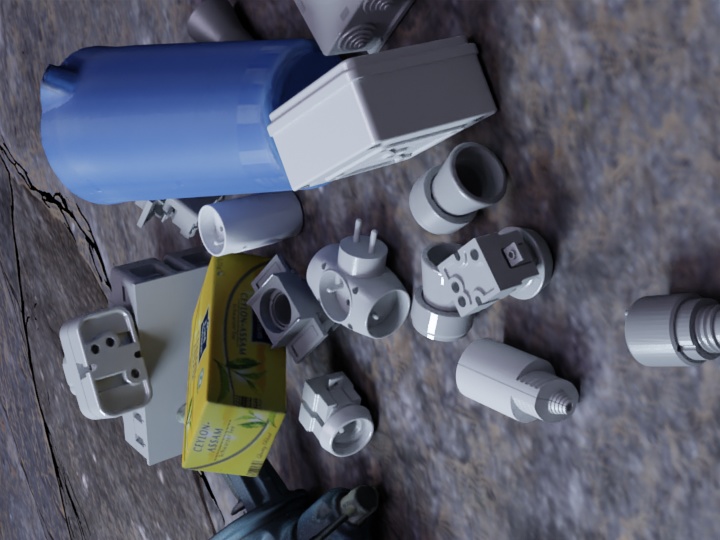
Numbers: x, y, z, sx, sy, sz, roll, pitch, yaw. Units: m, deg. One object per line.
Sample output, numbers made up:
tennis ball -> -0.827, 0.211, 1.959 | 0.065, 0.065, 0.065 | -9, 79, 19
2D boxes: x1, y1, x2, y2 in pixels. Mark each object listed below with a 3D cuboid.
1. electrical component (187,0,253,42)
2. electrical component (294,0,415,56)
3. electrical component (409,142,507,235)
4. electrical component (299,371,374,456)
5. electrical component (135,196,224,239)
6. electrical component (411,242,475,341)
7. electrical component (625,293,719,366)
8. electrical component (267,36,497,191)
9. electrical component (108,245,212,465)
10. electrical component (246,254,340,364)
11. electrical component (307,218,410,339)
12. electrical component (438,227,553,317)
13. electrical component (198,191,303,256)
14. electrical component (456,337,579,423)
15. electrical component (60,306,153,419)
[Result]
electrical component -> -0.109, -0.190, 0.897 | 0.065, 0.044, 0.044 | 51, 139, 22
electrical component -> -0.008, -0.207, 0.743 | 0.099, 0.048, 0.099 | 62, 143, 16
electrical component -> 0.064, -0.052, 0.710 | 0.055, 0.045, 0.045 | -38, 72, 54
electrical component -> -0.020, 0.121, 0.893 | 0.055, 0.048, 0.066 | 48, 138, 44
electrical component -> -0.165, -0.067, 0.995 | 0.064, 0.081, 0.042 | 38, 141, 1
electrical component -> 0.060, 0.015, 0.742 | 0.045, 0.045, 0.055 | 39, 132, 39
electrical component -> 0.181, 0.032, 0.586 | 0.078, 0.040, 0.040 | -8, 97, 55
electrical component -> 0.013, -0.101, 0.705 | 0.109, 0.109, 0.056 | -22, 88, 55
electrical component -> -0.177, 0.079, 1.038 | 0.060, 0.105, 0.186 | 25, 123, 47
electrical component -> -0.049, 0.030, 0.879 | 0.042, 0.064, 0.081 | -46, 65, 36
electrical component -> 0.000, 0.000, 0.818 | 0.077, 0.044, 0.079 | 37, 131, 40
electrical component -> 0.089, -0.001, 0.686 | 0.066, 0.055, 0.048 | -40, 70, 52
electrical component -> -0.101, -0.038, 0.913 | 0.079, 0.077, 0.044 | -10, 95, 55
electrical component -> 0.106, 0.076, 0.704 | 0.081, 0.043, 0.043 | 21, 120, 48
electrical component -> -0.233, 0.085, 0.975 | 0.059, 0.054, 0.095 | -15, 90, 55
